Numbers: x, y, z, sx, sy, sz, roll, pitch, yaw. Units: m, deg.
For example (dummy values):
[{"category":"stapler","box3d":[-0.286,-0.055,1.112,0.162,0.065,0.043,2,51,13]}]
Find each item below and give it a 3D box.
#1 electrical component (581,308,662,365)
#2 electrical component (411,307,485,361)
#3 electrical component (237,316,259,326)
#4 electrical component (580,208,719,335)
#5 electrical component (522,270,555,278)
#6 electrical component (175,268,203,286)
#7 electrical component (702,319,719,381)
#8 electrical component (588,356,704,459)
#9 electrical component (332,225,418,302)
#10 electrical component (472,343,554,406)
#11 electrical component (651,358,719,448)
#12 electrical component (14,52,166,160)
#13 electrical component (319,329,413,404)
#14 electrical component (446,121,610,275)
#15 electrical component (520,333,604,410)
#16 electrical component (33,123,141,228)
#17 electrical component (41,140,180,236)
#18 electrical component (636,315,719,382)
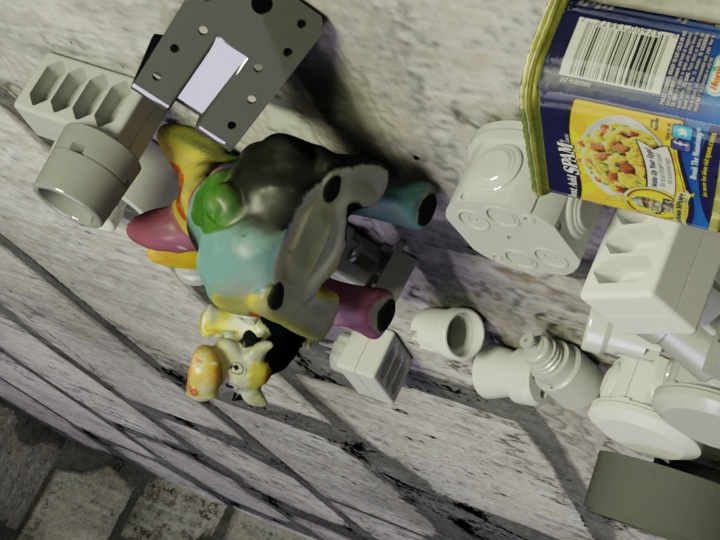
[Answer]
[{"category":"electrical component","box3d":[0.166,0.037,0.672,0.046,0.040,0.040,16,159,11]},{"category":"electrical component","box3d":[0.066,0.047,0.824,0.040,0.040,0.046,37,163,-29]},{"category":"electrical component","box3d":[-0.081,0.015,0.890,0.048,0.062,0.048,23,161,9]},{"category":"electrical component","box3d":[0.163,0.005,0.550,0.077,0.065,0.047,36,158,-27]},{"category":"electrical component","box3d":[0.105,-0.012,0.628,0.035,0.035,0.061,27,164,-4]},{"category":"electrical component","box3d":[-0.143,-0.014,0.931,0.040,0.040,0.046,22,154,12]},{"category":"electrical component","box3d":[0.289,0.068,0.562,0.186,0.060,0.105,28,161,-6]},{"category":"electrical component","box3d":[0.206,0.097,0.756,0.080,0.051,0.080,23,161,9]},{"category":"electrical component","box3d":[0.000,0.000,0.782,0.064,0.042,0.081,31,160,-5]},{"category":"electrical component","box3d":[0.121,0.080,0.830,0.055,0.045,0.045,3,150,47]},{"category":"electrical component","box3d":[0.230,0.079,0.679,0.080,0.051,0.080,23,161,9]},{"category":"electrical component","box3d":[-0.177,-0.100,0.737,0.083,0.047,0.075,19,160,18]},{"category":"electrical component","box3d":[-0.002,0.079,0.978,0.077,0.047,0.065,16,158,27]},{"category":"electrical component","box3d":[0.088,-0.037,0.559,0.080,0.051,0.080,23,161,9]},{"category":"electrical component","box3d":[0.144,0.070,0.782,0.078,0.040,0.040,39,157,-32]},{"category":"electrical component","box3d":[-0.177,-0.059,0.692,0.055,0.047,0.055,23,161,9]},{"category":"electrical component","box3d":[-0.192,-0.065,0.825,0.108,0.060,0.108,23,160,9]},{"category":"electrical component","box3d":[0.184,0.031,0.630,0.065,0.044,0.044,30,161,2]}]
